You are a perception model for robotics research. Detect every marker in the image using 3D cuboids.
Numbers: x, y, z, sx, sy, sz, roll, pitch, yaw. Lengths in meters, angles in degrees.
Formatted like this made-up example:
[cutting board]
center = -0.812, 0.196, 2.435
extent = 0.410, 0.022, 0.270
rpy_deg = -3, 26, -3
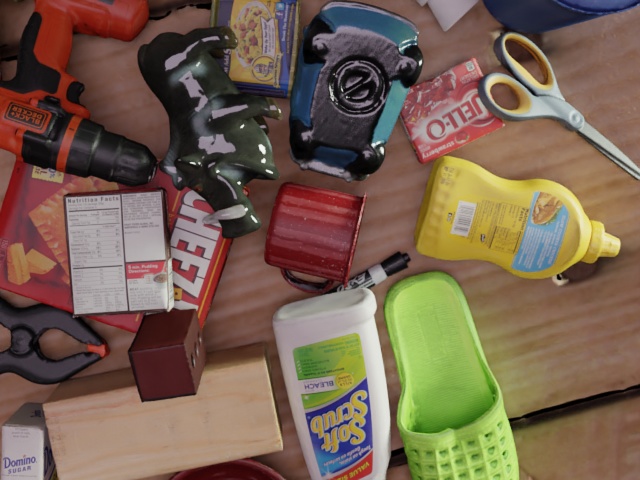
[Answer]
[marker]
center = 0.034, 0.045, 1.044
extent = 0.121, 0.020, 0.020
rpy_deg = -30, 94, 1

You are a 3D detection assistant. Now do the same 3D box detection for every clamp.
[clamp]
center = -0.291, 0.088, 1.032
extent = 0.171, 0.039, 0.120
rpy_deg = -2, 93, -4

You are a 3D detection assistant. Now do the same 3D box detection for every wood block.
[wood block]
center = -0.145, 0.167, 1.014
extent = 0.206, 0.091, 0.090
rpy_deg = -11, 96, -1

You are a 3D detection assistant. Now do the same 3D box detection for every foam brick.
[foam brick]
center = -0.134, 0.102, 0.950
extent = 0.051, 0.078, 0.053
rpy_deg = -10, 110, 5

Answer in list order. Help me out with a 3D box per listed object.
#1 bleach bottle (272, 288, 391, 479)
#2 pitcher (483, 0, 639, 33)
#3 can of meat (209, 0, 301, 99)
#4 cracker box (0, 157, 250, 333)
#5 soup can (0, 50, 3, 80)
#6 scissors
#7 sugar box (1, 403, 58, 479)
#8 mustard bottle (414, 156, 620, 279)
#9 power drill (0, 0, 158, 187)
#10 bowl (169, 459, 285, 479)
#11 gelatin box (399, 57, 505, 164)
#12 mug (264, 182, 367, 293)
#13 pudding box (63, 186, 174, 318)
[bleach bottle]
center = 0.029, 0.178, 1.025
extent = 0.102, 0.068, 0.251
rpy_deg = -12, 103, 6
[pitcher]
center = 0.218, -0.247, 0.912
extent = 0.149, 0.243, 0.145
rpy_deg = 22, 94, -3
[can of meat]
center = -0.063, -0.185, 1.006
extent = 0.084, 0.057, 0.102
rpy_deg = 5, 95, -4
[cracker box]
center = -0.193, -0.006, 1.009
extent = 0.213, 0.072, 0.164
rpy_deg = 19, 94, -3
[soup can]
center = -0.327, -0.184, 0.972
extent = 0.068, 0.068, 0.102
rpy_deg = 8, 129, -2
[scissors]
center = 0.226, -0.110, 1.023
extent = 0.096, 0.016, 0.202
rpy_deg = -41, 95, -24
[sugar box]
center = -0.275, 0.252, 1.017
extent = 0.048, 0.093, 0.176
rpy_deg = 5, 95, -3
[mustard bottle]
center = 0.193, -0.014, 1.022
extent = 0.191, 0.058, 0.096
rpy_deg = 13, 106, -2
[power drill]
center = -0.216, -0.146, 0.962
extent = 0.184, 0.057, 0.187
rpy_deg = 18, 61, -7
[bowl]
center = -0.089, 0.284, 1.042
extent = 0.162, 0.055, 0.162
rpy_deg = 0, 94, -1
[gelatin box]
center = 0.122, -0.124, 1.027
extent = 0.089, 0.030, 0.073
rpy_deg = -24, 94, 1
[mug]
center = -0.007, 0.001, 1.012
extent = 0.081, 0.093, 0.117
rpy_deg = 13, 129, 3
[pudding box]
center = -0.180, 0.011, 0.956
extent = 0.090, 0.039, 0.113
rpy_deg = -3, 93, -3
